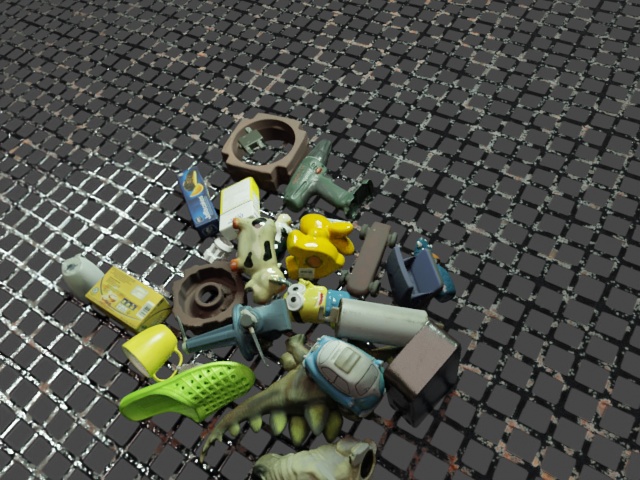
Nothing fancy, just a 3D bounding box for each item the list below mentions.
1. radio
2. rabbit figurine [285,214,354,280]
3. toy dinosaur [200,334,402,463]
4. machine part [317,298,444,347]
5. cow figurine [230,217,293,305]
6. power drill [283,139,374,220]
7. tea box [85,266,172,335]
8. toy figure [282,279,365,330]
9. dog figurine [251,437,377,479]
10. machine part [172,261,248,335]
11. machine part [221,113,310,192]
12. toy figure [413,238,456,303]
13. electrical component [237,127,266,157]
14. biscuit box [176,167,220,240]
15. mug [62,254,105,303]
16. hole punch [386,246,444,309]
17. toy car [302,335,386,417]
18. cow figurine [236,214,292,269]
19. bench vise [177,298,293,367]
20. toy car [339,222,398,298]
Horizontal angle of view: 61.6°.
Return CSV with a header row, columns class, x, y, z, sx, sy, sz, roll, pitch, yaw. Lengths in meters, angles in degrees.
class,x,y,z,sx,sy,sz,roll,pitch,yaw
radio,0.183,0.247,0.964,0.131,0.229,0.073,-43,60,-15
rabbit figurine,-0.003,-0.004,1.239,0.162,0.121,0.173,-6,37,1
toy dinosaur,-0.014,0.285,1.040,0.472,0.105,0.199,-18,55,-5
machine part,0.116,0.161,1.029,0.243,0.079,0.079,8,56,-4
cow figurine,-0.128,0.045,1.178,0.127,0.085,0.195,-4,76,11
power drill,0.029,-0.149,1.352,0.207,0.085,0.232,28,65,20
tea box,-0.435,0.143,1.226,0.170,0.068,0.098,27,62,25
toy figure,0.005,0.146,1.151,0.180,0.089,0.082,7,28,2
dog figurine,-0.011,0.404,0.974,0.191,0.121,0.172,9,21,35
machine part,-0.248,0.130,1.215,0.179,0.056,0.179,-4,54,5
machine part,-0.142,-0.234,1.433,0.201,0.087,0.201,15,60,18
toy figure,0.244,0.064,1.181,0.058,0.064,0.155,-28,55,7
electrical component,-0.181,-0.254,1.388,0.063,0.021,0.094,-30,57,-11
biscuit box,-0.310,-0.096,1.378,0.063,0.059,0.203,-23,56,-8
mug,-0.559,0.077,1.267,0.081,0.107,0.110,-13,57,-3
hole punch,0.182,0.083,1.135,0.092,0.115,0.142,4,51,-31
toy car,0.050,0.231,0.965,0.162,0.102,0.109,37,62,13
cow figurine,-0.109,0.014,1.266,0.098,0.068,0.167,36,71,21
bench vise,-0.169,0.187,1.073,0.241,0.223,0.128,-15,86,5
toy car,0.113,0.045,1.219,0.089,0.053,0.202,14,56,16
